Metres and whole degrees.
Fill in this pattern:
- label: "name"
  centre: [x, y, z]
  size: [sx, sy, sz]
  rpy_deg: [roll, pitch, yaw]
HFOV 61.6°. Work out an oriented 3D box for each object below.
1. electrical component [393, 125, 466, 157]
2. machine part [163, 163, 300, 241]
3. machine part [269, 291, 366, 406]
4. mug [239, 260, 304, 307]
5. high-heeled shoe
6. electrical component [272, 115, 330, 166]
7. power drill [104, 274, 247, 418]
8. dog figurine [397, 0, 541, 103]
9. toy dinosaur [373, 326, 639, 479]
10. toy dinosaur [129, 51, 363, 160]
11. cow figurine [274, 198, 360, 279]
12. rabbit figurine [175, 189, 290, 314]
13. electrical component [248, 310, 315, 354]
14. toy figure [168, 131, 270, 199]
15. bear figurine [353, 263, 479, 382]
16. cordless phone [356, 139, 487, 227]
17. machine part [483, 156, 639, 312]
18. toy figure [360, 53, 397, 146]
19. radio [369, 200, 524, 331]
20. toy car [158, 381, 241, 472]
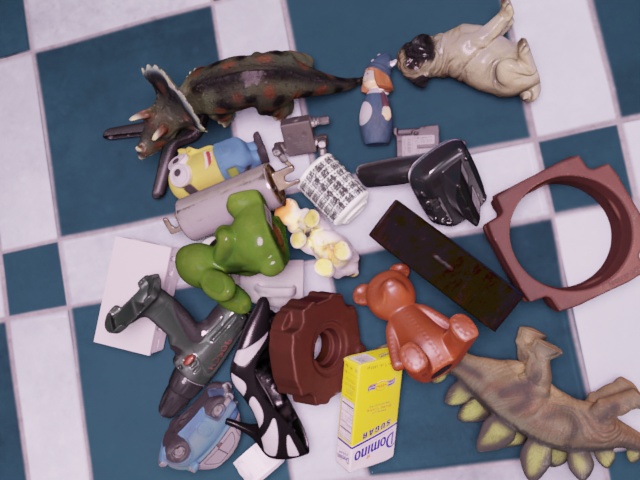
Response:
- label: "electrical component"
  centre: [0.180, -0.147, 0.882]
  size: [0.119, 0.047, 0.074]
  rpy_deg: [3, 88, 12]
- label: "machine part"
  centre: [-0.146, -0.060, 0.882]
  size: [0.243, 0.079, 0.079]
  rpy_deg: [-22, 84, 12]
- label: "machine part"
  centre: [-0.001, 0.165, 0.833]
  size: [0.056, 0.179, 0.179]
  rpy_deg: [-2, 86, 43]
- label: "mug"
  centre: [-0.079, 0.076, 0.877]
  size: [0.107, 0.109, 0.080]
  rpy_deg: [0, 103, 1]
- label: "high-heeled shoe"
  centre: [-0.063, 0.220, 0.833]
  size: [0.145, 0.086, 0.248]
  rpy_deg: [15, 102, 5]
- label: "electrical component"
  centre: [-0.031, -0.167, 0.910]
  size: [0.102, 0.045, 0.078]
  rpy_deg: [-3, 130, 5]
- label: "power drill"
  centre: [-0.245, 0.168, 0.880]
  size: [0.232, 0.086, 0.207]
  rpy_deg: [-48, 116, -3]
- label: "dog figurine"
  centre: [0.236, -0.270, 0.863]
  size: [0.191, 0.121, 0.172]
  rpy_deg: [-24, 80, 22]
- label: "toy dinosaur"
  centre: [0.305, 0.237, 0.813]
  size: [0.472, 0.105, 0.198]
  rpy_deg: [28, 96, 21]
- label: "toy dinosaur"
  centre: [-0.113, -0.241, 0.852]
  size: [0.405, 0.192, 0.131]
  rpy_deg: [-14, 104, 4]
- label: "cow figurine"
  centre: [-0.001, -0.005, 0.892]
  size: [0.068, 0.098, 0.167]
  rpy_deg: [-49, 61, 10]
- label: "rabbit figurine"
  centre: [-0.135, 0.033, 0.815]
  size: [0.170, 0.121, 0.159]
  rpy_deg: [-22, 60, 10]
- label: "electrical component"
  centre: [-0.068, 0.185, 0.903]
  size: [0.115, 0.058, 0.134]
  rpy_deg: [0, 87, 12]
- label: "toy figure"
  centre: [-0.174, -0.121, 0.925]
  size: [0.180, 0.082, 0.089]
  rpy_deg: [-19, 124, 0]
- label: "bear figurine"
  centre: [0.134, 0.110, 0.811]
  size: [0.120, 0.131, 0.196]
  rpy_deg: [-26, 61, -7]
- label: "cordless phone"
  centre: [0.158, -0.081, 0.858]
  size: [0.184, 0.146, 0.089]
  rpy_deg: [-3, 56, 33]
- label: "machine part"
  centre: [0.371, -0.009, 0.822]
  size: [0.201, 0.087, 0.201]
  rpy_deg: [-28, 83, 6]
- label: "toy figure"
  centre: [0.096, -0.235, 0.890]
  size: [0.064, 0.058, 0.154]
  rpy_deg: [1, 91, 35]
- label: "radio"
  centre: [0.189, 0.037, 0.827]
  size: [0.230, 0.131, 0.073]
  rpy_deg: [39, 95, 9]
- label: "toy car"
  centre: [-0.187, 0.323, 0.902]
  size: [0.161, 0.109, 0.103]
  rpy_deg: [-45, 104, -6]
